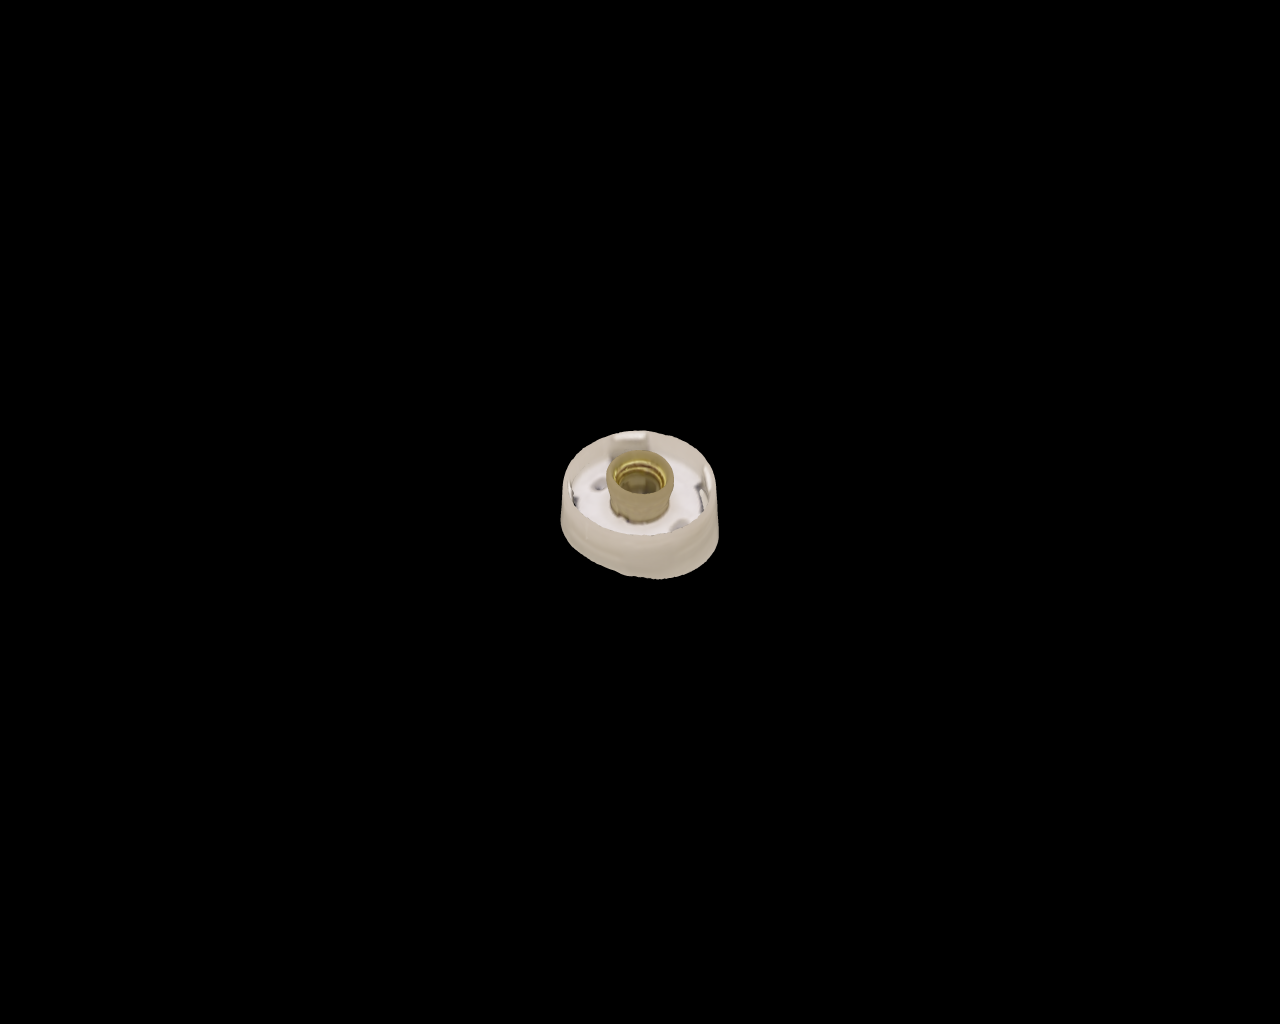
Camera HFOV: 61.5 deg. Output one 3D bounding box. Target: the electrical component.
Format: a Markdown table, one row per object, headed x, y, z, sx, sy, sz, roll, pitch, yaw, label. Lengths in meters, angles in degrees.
| x | y | z | sx | sy | sz | roll | pitch | yaw | label |
| --- | --- | --- | --- | --- | --- | --- | --- | --- | --- |
| 0.001 | -0.003 | 0.650 | 0.099 | 0.099 | 0.064 | 0 | -44 | 0 | electrical component |
